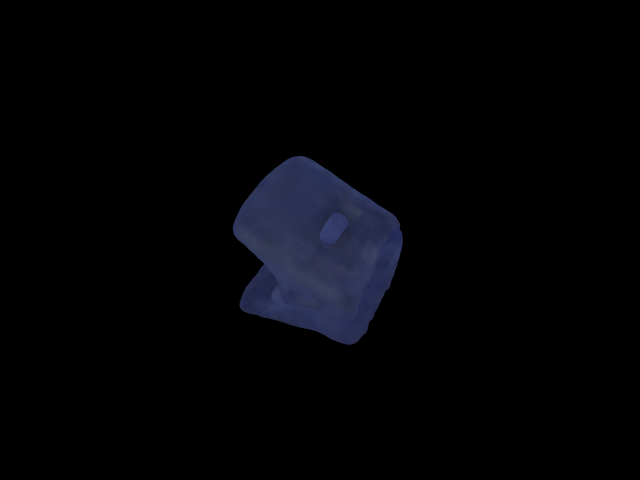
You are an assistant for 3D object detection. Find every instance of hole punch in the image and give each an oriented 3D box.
[{"bbox_3d":[0.004,0.001,0.400,0.101,0.091,0.109,14,40,18],"label":"hole punch"}]
